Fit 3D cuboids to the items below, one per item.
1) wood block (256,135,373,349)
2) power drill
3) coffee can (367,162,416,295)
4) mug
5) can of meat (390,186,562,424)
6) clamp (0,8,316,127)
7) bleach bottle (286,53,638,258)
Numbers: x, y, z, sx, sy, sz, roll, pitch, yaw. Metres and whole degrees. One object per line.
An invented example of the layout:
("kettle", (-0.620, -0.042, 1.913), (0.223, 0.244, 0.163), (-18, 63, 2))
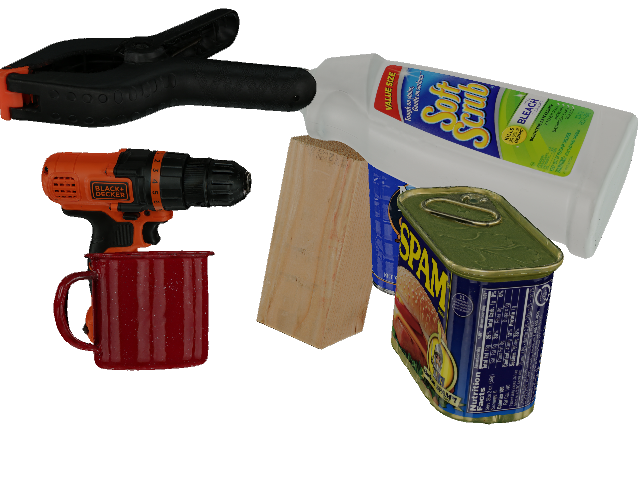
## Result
("wood block", (0.007, -0.003, 1.141), (0.090, 0.206, 0.090), (21, 20, 28))
("power drill", (-0.151, 0.007, 0.964), (0.184, 0.188, 0.057), (3, 26, 7))
("coffee can", (0.094, -0.031, 0.949), (0.103, 0.140, 0.103), (-3, 19, 1))
("mug", (-0.132, 0.049, 0.759), (0.117, 0.081, 0.093), (0, -2, -34))
("can of meat", (0.072, 0.030, 0.528), (0.057, 0.084, 0.102), (-4, 25, -14))
("clamp", (-0.099, -0.101, 0.614), (0.171, 0.039, 0.120), (-6, 27, -19))
("bleach bottle", (0.081, -0.072, 0.736), (0.251, 0.102, 0.068), (18, -35, 21))
